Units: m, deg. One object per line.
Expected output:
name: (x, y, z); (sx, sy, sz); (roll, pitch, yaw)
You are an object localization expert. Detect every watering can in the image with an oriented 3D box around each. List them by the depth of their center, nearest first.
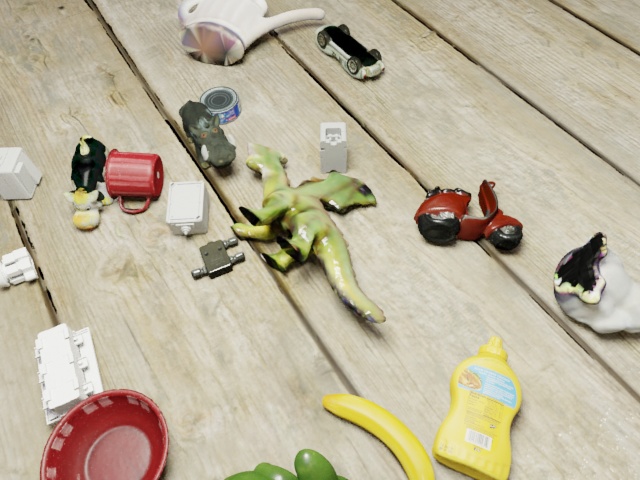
watering can: (-0.178, -0.501, 1.194); (0.348, 0.101, 0.229); (12, 57, 10)

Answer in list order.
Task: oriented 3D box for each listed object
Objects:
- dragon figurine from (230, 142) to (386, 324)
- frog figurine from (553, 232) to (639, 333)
dragon figurine: (0.003, -0.044, 0.881); (0.414, 0.119, 0.246); (36, 55, 22)
frog figurine: (0.447, 0.082, 0.796); (0.158, 0.120, 0.141); (32, 45, -20)
